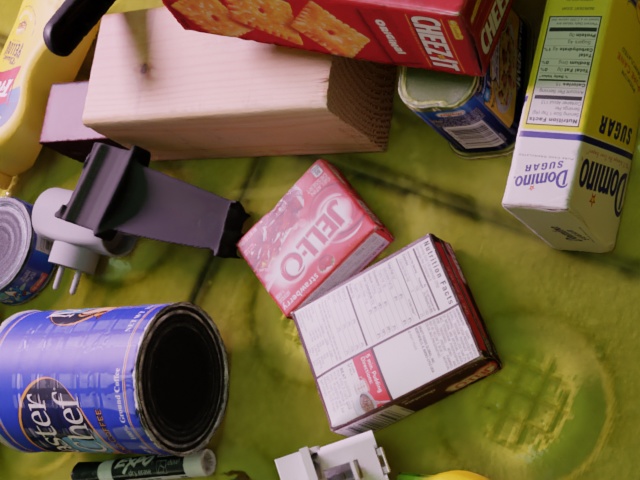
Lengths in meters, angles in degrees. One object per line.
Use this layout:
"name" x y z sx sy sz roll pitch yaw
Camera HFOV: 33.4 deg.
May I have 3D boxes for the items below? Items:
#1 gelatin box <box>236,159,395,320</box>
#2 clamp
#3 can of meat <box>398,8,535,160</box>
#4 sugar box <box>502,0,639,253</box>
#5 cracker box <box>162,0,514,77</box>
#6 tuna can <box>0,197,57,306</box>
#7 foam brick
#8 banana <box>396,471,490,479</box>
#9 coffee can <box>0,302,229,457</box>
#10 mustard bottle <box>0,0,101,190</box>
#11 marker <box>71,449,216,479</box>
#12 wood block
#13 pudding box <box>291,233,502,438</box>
"gelatin box" -0.005 0.001 0.727 0.089 0.030 0.073 -45 57 11
"clamp" -0.120 -0.219 0.790 0.164 0.036 0.210 -16 42 6
"can of meat" 0.093 -0.112 0.673 0.058 0.083 0.102 -2 73 30
"sugar box" 0.157 -0.088 0.621 0.048 0.093 0.176 5 77 32
"cracker box" 0.022 -0.195 0.642 0.214 0.072 0.164 15 73 27
"tuna can" -0.255 0.009 0.874 0.086 0.033 0.086 -11 68 29
"foam brick" -0.173 -0.094 0.847 0.078 0.052 0.051 0 74 32
"banana" 0.106 0.207 0.591 0.070 0.037 0.198 -42 54 33
"coffee can" -0.149 0.097 0.739 0.141 0.102 0.103 -5 72 30
"mustard bottle" -0.251 -0.118 0.896 0.096 0.058 0.191 22 87 50
"marker" -0.128 0.162 0.756 0.121 0.020 0.020 -12 68 28
"wood block" -0.057 -0.115 0.761 0.206 0.090 0.091 1 76 31
"pudding box" 0.046 0.062 0.672 0.114 0.039 0.090 -29 61 18
